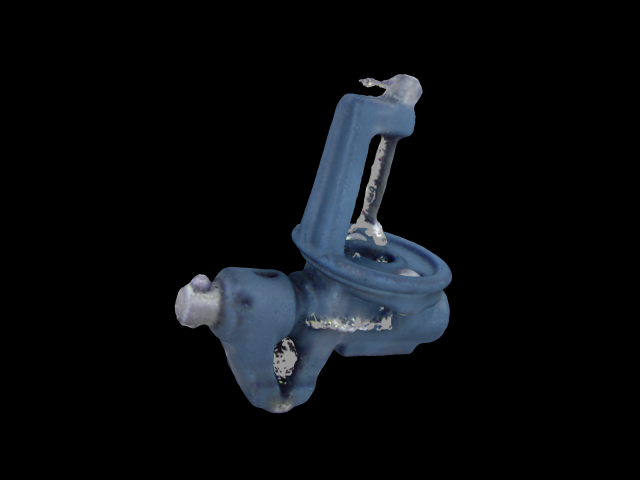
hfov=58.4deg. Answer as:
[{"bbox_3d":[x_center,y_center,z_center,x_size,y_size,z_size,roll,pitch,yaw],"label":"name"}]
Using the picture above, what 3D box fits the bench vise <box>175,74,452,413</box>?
[{"bbox_3d":[0.012,0.005,0.392,0.121,0.220,0.208,23,33,40],"label":"bench vise"}]
